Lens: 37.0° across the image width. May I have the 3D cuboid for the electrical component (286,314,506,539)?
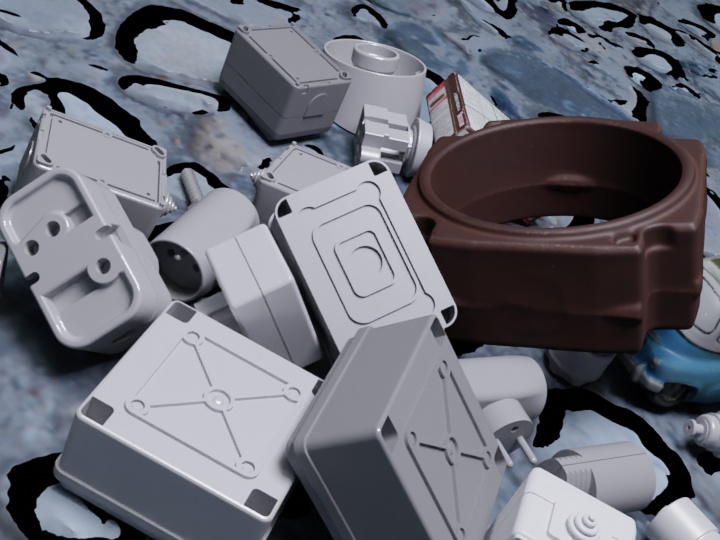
[{"bbox_3d":[0.024,0.097,0.559,0.108,0.056,0.108,64,30,-20],"label":"electrical component"}]

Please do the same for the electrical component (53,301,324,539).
[{"bbox_3d":[-0.081,0.084,0.554,0.109,0.056,0.108,29,36,3],"label":"electrical component"}]

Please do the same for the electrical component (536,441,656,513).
[{"bbox_3d":[0.133,0.128,0.645,0.081,0.043,0.043,-1,44,-33],"label":"electrical component"}]

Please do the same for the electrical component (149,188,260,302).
[{"bbox_3d":[-0.084,-0.008,0.678,0.079,0.043,0.077,31,36,5],"label":"electrical component"}]

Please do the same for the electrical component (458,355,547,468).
[{"bbox_3d":[0.081,0.089,0.661,0.077,0.043,0.079,-1,44,-33],"label":"electrical component"}]

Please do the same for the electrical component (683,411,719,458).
[{"bbox_3d":[0.259,0.115,0.744,0.078,0.040,0.040,12,38,-19],"label":"electrical component"}]

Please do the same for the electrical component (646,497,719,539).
[{"bbox_3d":[0.203,0.169,0.642,0.044,0.044,0.065,-7,43,-38],"label":"electrical component"}]

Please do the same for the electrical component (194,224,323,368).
[{"bbox_3d":[-0.071,0.028,0.621,0.076,0.083,0.047,-25,53,-6],"label":"electrical component"}]

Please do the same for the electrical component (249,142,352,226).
[{"bbox_3d":[-0.034,-0.040,0.739,0.096,0.061,0.061,23,35,7],"label":"electrical component"}]

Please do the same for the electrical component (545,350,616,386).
[{"bbox_3d":[0.159,0.047,0.746,0.043,0.062,0.043,17,37,-13],"label":"electrical component"}]

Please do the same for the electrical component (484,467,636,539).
[{"bbox_3d":[0.097,0.149,0.552,0.062,0.096,0.061,29,36,3],"label":"electrical component"}]

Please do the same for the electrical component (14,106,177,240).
[{"bbox_3d":[-0.163,-0.047,0.668,0.096,0.061,0.061,19,36,-24],"label":"electrical component"}]

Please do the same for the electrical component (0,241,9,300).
[{"bbox_3d":[-0.227,0.001,0.580,0.065,0.044,0.044,10,39,-15],"label":"electrical component"}]

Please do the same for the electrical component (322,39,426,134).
[{"bbox_3d":[0.009,-0.158,0.925,0.099,0.064,0.099,11,28,-6],"label":"electrical component"}]

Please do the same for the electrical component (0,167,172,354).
[{"bbox_3d":[-0.149,-0.003,0.597,0.095,0.054,0.059,59,5,13],"label":"electrical component"}]

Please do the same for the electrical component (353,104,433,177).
[{"bbox_3d":[0.026,-0.101,0.863,0.055,0.048,0.066,10,38,-10],"label":"electrical component"}]

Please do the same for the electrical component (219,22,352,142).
[{"bbox_3d":[-0.065,-0.151,0.852,0.062,0.061,0.096,-17,54,-44],"label":"electrical component"}]

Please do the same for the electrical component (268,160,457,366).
[{"bbox_3d":[0.000,0.000,0.657,0.078,0.057,0.113,-25,84,-11],"label":"electrical component"}]
